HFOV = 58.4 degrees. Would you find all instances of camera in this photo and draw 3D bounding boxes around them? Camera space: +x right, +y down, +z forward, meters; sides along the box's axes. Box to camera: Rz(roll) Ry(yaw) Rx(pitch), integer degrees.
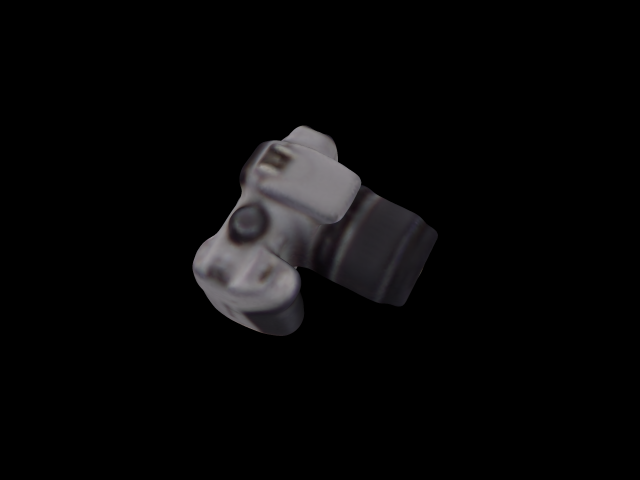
[{"bbox_3d":[0.004,0.001,0.400,0.136,0.101,0.143,26,69,11],"label":"camera"}]
